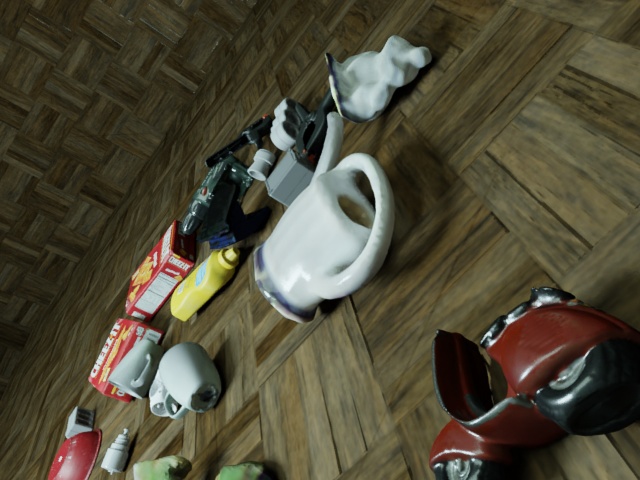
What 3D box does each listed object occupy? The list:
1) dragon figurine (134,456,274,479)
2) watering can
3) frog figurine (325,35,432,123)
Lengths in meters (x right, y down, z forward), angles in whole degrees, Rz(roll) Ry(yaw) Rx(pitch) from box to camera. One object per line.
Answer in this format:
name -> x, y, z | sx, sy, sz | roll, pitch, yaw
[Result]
dragon figurine -> -0.128, 0.354, 0.547 | 0.410, 0.120, 0.246 | 6, 59, 51
watering can -> 0.002, -0.036, 0.707 | 0.221, 0.103, 0.355 | -48, 29, 22
frog figurine -> 0.097, -0.257, 0.817 | 0.159, 0.120, 0.140 | -12, 31, 8
